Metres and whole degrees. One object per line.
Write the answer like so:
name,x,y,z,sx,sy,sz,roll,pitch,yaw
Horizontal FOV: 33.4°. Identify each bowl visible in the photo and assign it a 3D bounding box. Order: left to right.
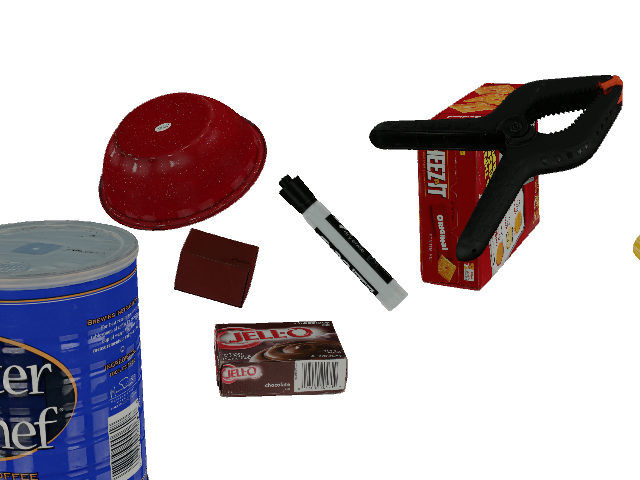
bowl,-0.133,-0.084,0.960,0.162,0.162,0.055,0,-44,19

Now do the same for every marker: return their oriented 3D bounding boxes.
marker,0.014,0.000,0.756,0.020,0.121,0.020,-43,-2,-2

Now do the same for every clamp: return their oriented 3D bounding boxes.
clamp,0.163,-0.073,0.882,0.210,0.164,0.036,-21,-38,-2

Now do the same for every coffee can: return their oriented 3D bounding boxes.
coffee can,-0.144,0.069,0.560,0.103,0.140,0.103,0,16,0

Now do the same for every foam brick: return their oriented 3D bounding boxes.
foam brick,-0.112,0.030,1.145,0.078,0.051,0.053,16,30,1

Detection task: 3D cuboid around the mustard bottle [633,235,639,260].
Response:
mustard bottle,0.262,0.041,0.644,0.096,0.058,0.192,-20,33,-22

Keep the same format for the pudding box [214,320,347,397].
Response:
pudding box,-0.038,0.104,0.957,0.113,0.039,0.090,1,18,-9

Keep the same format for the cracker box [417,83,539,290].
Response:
cracker box,0.168,-0.064,1.118,0.072,0.164,0.213,6,22,27
